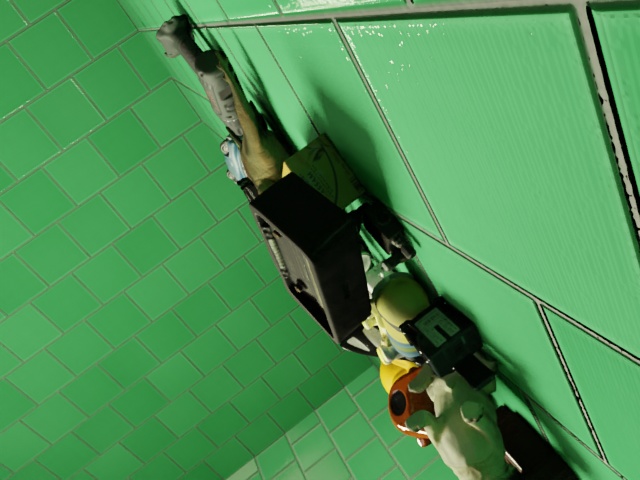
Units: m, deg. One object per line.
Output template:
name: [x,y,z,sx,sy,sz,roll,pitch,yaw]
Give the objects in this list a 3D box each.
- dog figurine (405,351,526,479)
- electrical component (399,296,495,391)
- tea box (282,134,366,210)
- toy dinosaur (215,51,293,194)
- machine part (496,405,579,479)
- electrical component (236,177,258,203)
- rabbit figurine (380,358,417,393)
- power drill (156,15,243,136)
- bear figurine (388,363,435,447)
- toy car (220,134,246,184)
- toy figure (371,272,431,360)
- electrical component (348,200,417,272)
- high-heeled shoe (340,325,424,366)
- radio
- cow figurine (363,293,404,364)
dog figurine: [0.211,0.253,0.713,0.121,0.172,0.190,-17,115,41]
electrical component: [0.162,0.132,0.670,0.047,0.075,0.119,57,177,-35]
tea box: [-0.001,-0.076,0.763,0.098,0.068,0.169,52,175,1]
toy dinosaur: [-0.094,-0.140,0.973,0.199,0.105,0.471,55,171,20]
machine part: [0.306,0.328,0.782,0.179,0.056,0.179,53,175,6]
electrical component: [-0.100,-0.100,1.181,0.134,0.115,0.058,57,177,-33]
rabbit figurine: [0.202,0.267,1.119,0.162,0.122,0.173,63,160,0]
power drill: [-0.226,-0.322,1.057,0.207,0.086,0.232,56,174,11]
bear figurine: [0.209,0.263,0.843,0.196,0.120,0.132,16,151,-27]
toy car: [-0.159,-0.193,1.253,0.103,0.109,0.161,27,153,20]
toy figure: [0.134,0.118,0.795,0.089,0.082,0.179,31,155,41]
electrical component: [0.076,-0.005,0.684,0.102,0.045,0.078,52,175,14]
high-heeled shoe: [0.154,0.236,0.993,0.248,0.145,0.086,55,175,-1]
radio: [-0.007,0.028,0.699,0.131,0.073,0.229,41,160,32]
cow figurine: [0.120,0.123,0.932,0.068,0.098,0.167,83,166,-65]
